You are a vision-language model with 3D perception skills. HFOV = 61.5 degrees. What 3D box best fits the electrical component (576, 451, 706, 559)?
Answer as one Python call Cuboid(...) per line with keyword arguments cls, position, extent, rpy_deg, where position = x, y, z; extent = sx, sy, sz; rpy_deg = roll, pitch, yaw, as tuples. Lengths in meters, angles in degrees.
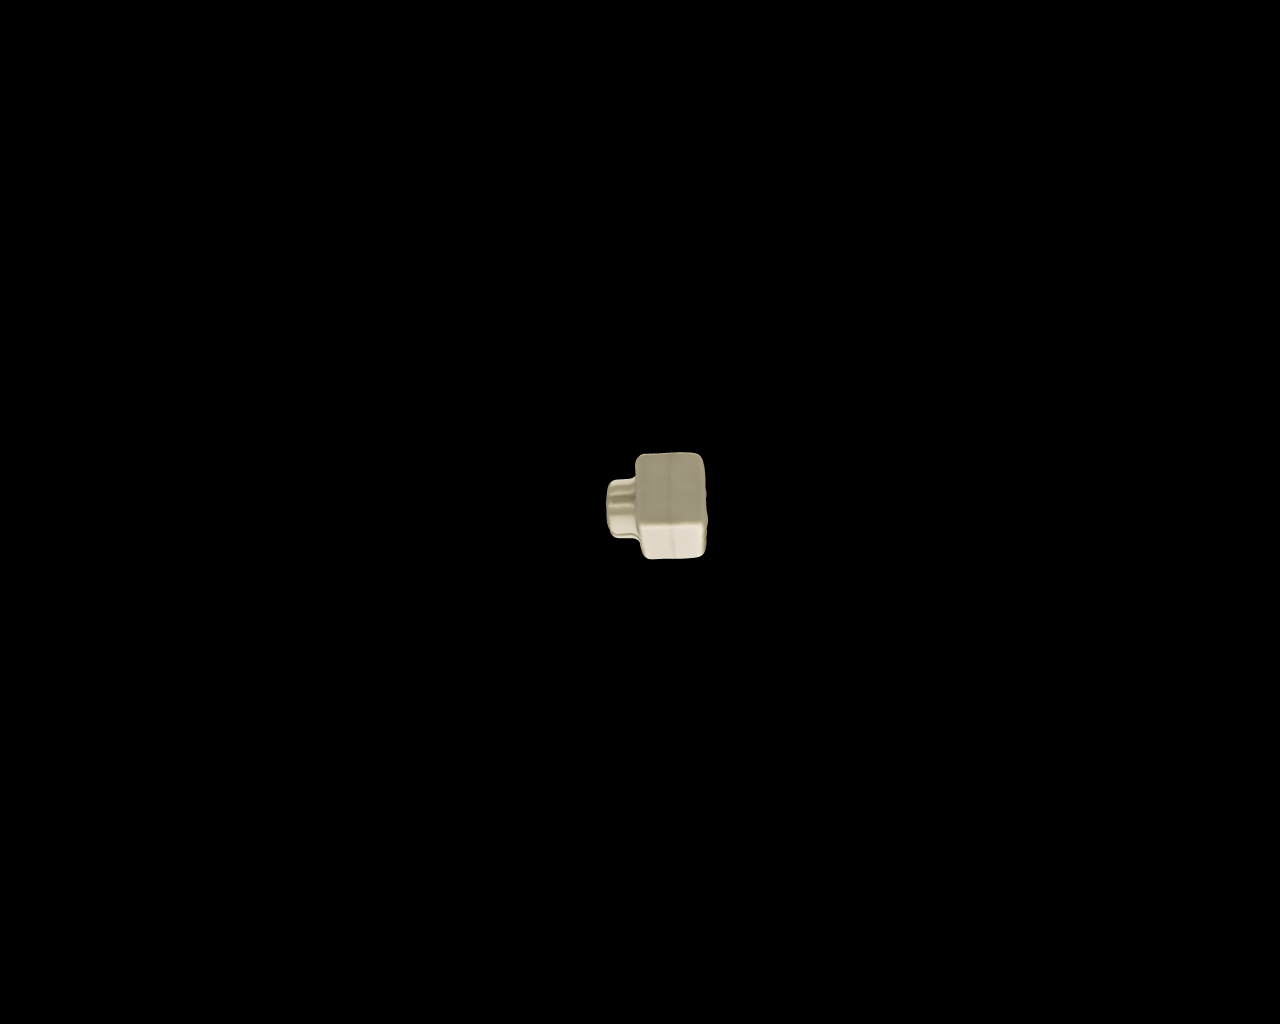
Cuboid(cls="electrical component", position=(0.001, -0.003, 0.650), extent=(0.077, 0.047, 0.065), rpy_deg=(-1, -19, 3))
